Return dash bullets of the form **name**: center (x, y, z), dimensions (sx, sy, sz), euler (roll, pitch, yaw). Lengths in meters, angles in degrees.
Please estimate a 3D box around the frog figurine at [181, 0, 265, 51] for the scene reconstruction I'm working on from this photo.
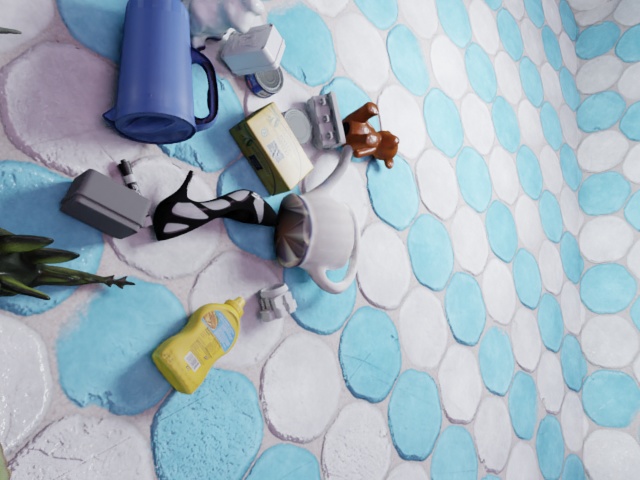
- **frog figurine**: center (-0.192, -0.442, 0.985), dimensions (0.139, 0.158, 0.122), euler (-25, 98, -44)

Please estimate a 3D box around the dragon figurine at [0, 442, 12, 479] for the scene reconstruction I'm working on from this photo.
- **dragon figurine**: center (-0.387, 0.403, 0.667), dimensions (0.239, 0.121, 0.419), euler (41, 40, -52)

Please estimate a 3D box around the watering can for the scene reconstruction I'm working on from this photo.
- **watering can**: center (0.003, -0.057, 1.126), dimensions (0.224, 0.103, 0.351), euler (8, 76, -43)
